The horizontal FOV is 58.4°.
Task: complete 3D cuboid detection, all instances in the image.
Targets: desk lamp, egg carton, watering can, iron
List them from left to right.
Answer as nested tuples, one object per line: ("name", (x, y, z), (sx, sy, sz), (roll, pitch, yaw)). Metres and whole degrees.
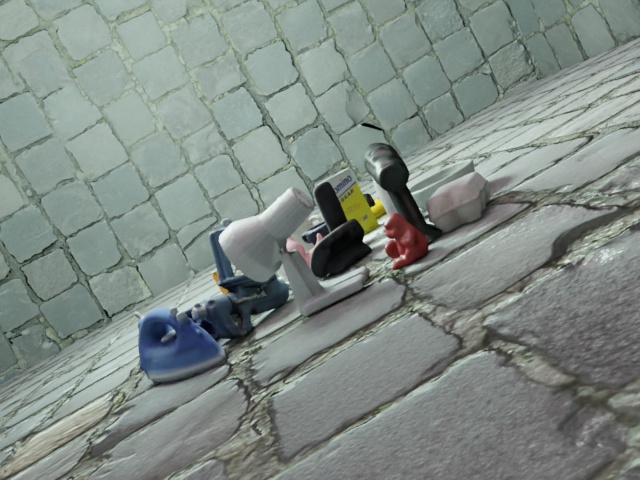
("iron", (-0.277, 0.185, 1.101), (0.119, 0.141, 0.257), (-35, 10, -40))
("desk lamp", (-0.049, 0.026, 1.033), (0.203, 0.213, 0.118), (-27, 8, 15))
("watering can", (-0.073, -0.028, 1.578), (0.173, 0.194, 0.101), (-29, 7, 3))
("egg carton", (0.263, -0.073, 1.084), (0.107, 0.069, 0.150), (-25, 8, 30))

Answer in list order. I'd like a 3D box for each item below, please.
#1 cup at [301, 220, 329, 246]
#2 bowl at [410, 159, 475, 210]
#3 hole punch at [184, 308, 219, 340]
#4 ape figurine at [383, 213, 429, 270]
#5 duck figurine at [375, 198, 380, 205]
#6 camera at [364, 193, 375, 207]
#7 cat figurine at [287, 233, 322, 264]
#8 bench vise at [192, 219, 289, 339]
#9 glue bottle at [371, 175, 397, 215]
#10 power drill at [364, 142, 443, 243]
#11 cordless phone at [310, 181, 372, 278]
("cup", (0.013, 0.005, 1.411), (0.117, 0.095, 0.092), (-23, 9, 38))
("bowl", (0.277, -0.110, 1.268), (0.167, 0.075, 0.167), (-29, 7, 4))
("hole punch", (-0.277, 0.191, 1.258), (0.108, 0.091, 0.101), (-28, 7, 6))
("ape figurine", (0.141, -0.004, 0.989), (0.076, 0.092, 0.077), (-30, 7, -7))
("duck figurine", (0.205, -0.145, 1.748), (0.105, 0.086, 0.077), (-31, 8, -18))
("camera", (0.095, -0.095, 1.764), (0.136, 0.101, 0.143), (-26, 8, 20))
("cat figurine", (-0.040, 0.033, 1.328), (0.128, 0.118, 0.067), (-29, 7, 5))
("bench vise", (-0.176, 0.075, 1.155), (0.121, 0.220, 0.208), (-24, 9, 33))
("glue bottle", (0.153, -0.105, 1.319), (0.037, 0.173, 0.078), (-28, 8, 9))
("power drill", (0.148, -0.090, 1.090), (0.075, 0.208, 0.229), (-28, 7, 5))
("cordless phone", (0.014, -0.024, 1.244), (0.094, 0.185, 0.148), (-21, 11, 48))
